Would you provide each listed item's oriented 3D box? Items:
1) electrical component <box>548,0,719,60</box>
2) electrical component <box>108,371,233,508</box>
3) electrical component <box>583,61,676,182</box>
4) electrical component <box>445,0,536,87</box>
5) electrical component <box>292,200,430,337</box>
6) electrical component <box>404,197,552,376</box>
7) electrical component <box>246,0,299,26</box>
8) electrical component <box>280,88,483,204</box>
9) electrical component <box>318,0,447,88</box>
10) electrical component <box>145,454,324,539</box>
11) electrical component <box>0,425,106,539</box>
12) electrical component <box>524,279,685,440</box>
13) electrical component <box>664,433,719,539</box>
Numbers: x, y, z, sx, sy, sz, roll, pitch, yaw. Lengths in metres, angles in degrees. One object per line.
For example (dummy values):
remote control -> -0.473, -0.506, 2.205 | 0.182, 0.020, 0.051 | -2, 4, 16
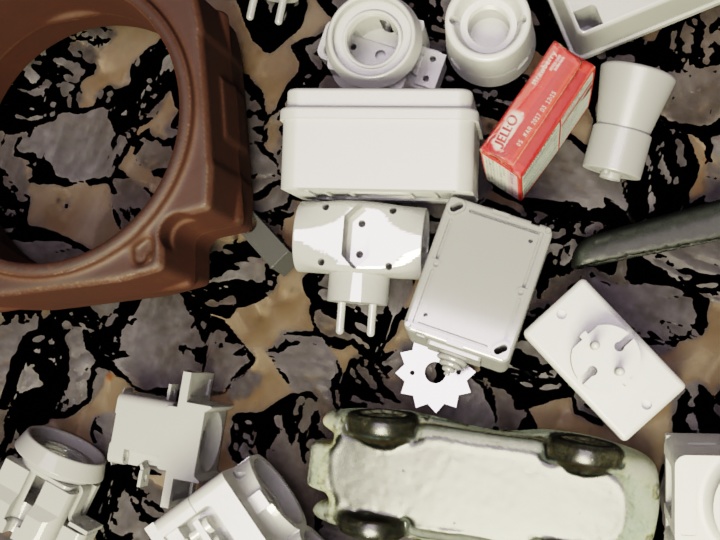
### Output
electrical component -> 0.158, -0.196, 0.633 | 0.109, 0.056, 0.108 | -22, 82, 6
electrical component -> -0.117, 0.100, 0.657 | 0.064, 0.042, 0.081 | 9, 85, 11
electrical component -> 0.155, -0.085, 0.631 | 0.044, 0.044, 0.065 | 15, 92, 10
electrical component -> 0.078, -0.143, 0.645 | 0.055, 0.047, 0.055 | -1, 85, 9
electrical component -> 0.000, 0.000, 0.646 | 0.077, 0.043, 0.079 | 4, 86, 9
electrical component -> 0.066, 0.017, 0.620 | 0.062, 0.061, 0.096 | 19, 80, 10
electrical component -> -0.052, -0.193, 0.673 | 0.077, 0.043, 0.079 | 11, 87, 10
electrical component -> 0.014, -0.072, 0.633 | 0.113, 0.078, 0.057 | 2, 88, 9
electrical component -> 0.011, -0.133, 0.650 | 0.078, 0.057, 0.058 | 19, 88, 10
electrical component -> -0.043, 0.185, 0.612 | 0.062, 0.089, 0.150 | -37, 80, 4
electrical component -> -0.191, 0.132, 0.658 | 0.078, 0.058, 0.057 | 26, 92, 11
electrical component -> 0.137, 0.050, 0.603 | 0.047, 0.076, 0.083 | -43, 80, 3
electrical component -> 0.212, 0.168, 0.575 | 0.089, 0.062, 0.150 | -1, 94, 9
